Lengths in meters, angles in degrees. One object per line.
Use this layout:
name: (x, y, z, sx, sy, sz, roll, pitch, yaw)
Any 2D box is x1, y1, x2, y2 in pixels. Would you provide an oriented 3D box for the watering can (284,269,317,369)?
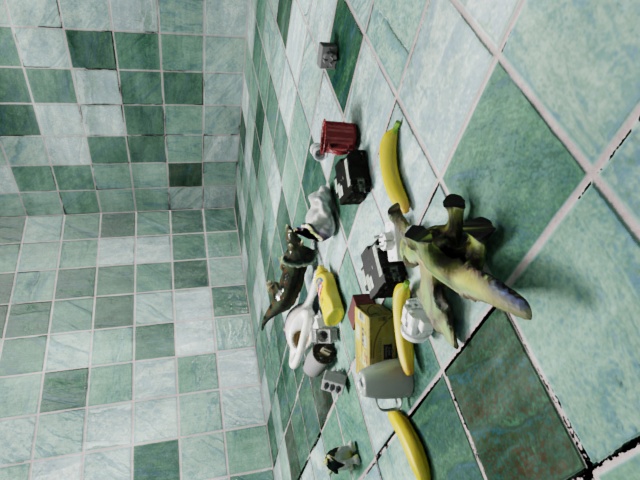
watering can: (-0.053, 0.265, 1.781, 0.224, 0.104, 0.349, 175, 110, -80)

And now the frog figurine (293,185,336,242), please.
frog figurine: (0.005, -0.079, 1.561, 0.162, 0.123, 0.135, -60, -4, -20)

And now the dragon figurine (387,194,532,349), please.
dragon figurine: (0.214, 0.071, 0.846, 0.419, 0.122, 0.237, -113, 8, -56)
